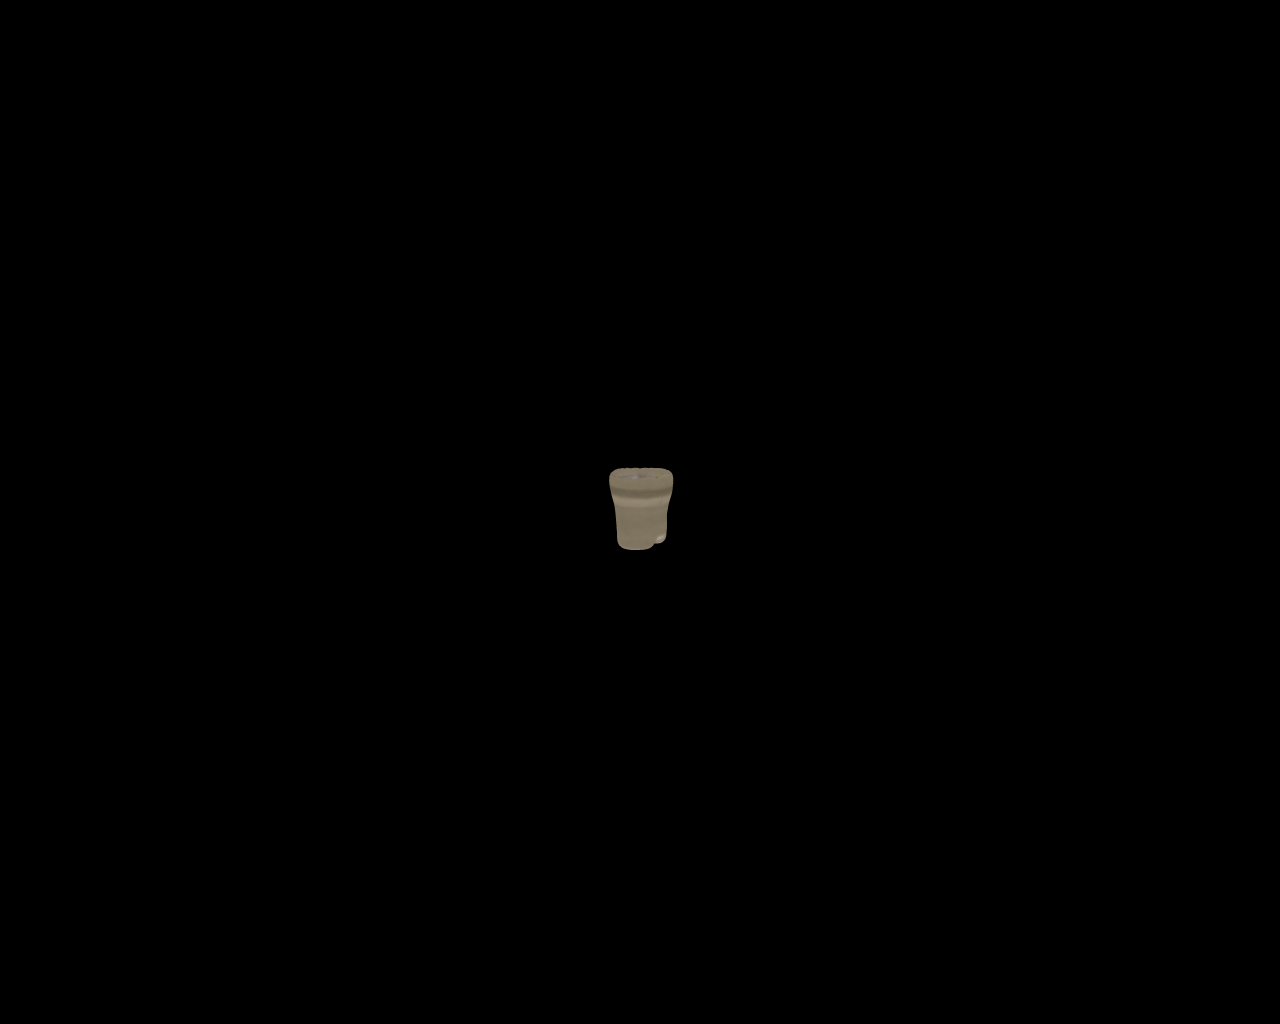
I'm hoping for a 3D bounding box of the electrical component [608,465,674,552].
[{"bbox_3d":[0.001,-0.003,0.650,0.040,0.046,0.040,0,13,0],"label":"electrical component"}]
